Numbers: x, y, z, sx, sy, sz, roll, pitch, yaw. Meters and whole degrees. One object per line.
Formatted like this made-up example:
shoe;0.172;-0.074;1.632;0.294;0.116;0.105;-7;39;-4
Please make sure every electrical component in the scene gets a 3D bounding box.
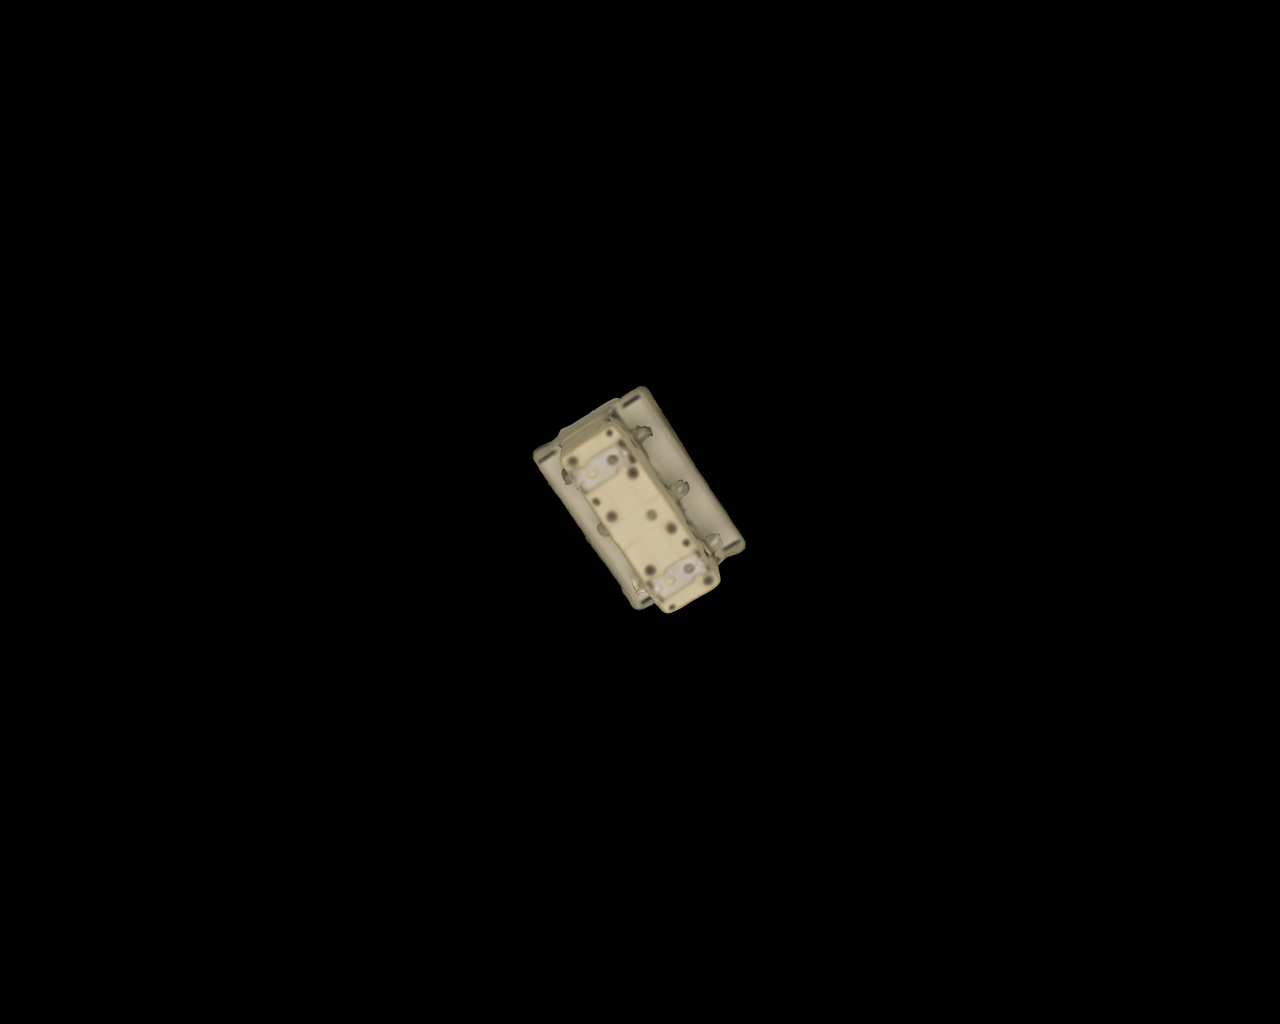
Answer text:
electrical component;0.001;-0.003;0.650;0.078;0.121;0.063;-30;15;9
